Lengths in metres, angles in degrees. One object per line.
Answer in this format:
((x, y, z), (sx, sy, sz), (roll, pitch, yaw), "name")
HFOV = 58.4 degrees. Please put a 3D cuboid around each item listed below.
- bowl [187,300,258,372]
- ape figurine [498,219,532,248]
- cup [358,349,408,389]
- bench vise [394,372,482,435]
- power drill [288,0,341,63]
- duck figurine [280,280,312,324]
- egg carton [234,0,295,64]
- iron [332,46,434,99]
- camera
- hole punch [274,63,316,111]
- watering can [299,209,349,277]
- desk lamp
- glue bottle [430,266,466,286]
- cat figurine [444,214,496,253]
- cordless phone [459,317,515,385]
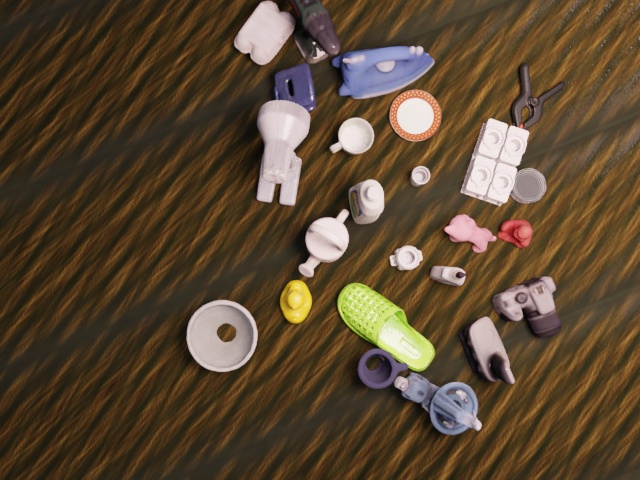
((-0.228, 0.226, 1.365), (0.167, 0.074, 0.167), (0, 86, -1), "bowl")
((0.483, -0.018, 1.385), (0.076, 0.092, 0.078), (-29, 86, -3), "ape figurine")
((0.145, 0.298, 1.355), (0.117, 0.095, 0.092), (-5, 86, -1), "cup")
((0.269, 0.379, 1.288), (0.207, 0.219, 0.121), (7, 86, 0), "bench vise")
((-0.016, -0.504, 1.356), (0.075, 0.208, 0.229), (-29, 86, -2), "power drill")
((-0.059, 0.148, 1.368), (0.077, 0.086, 0.105), (3, 86, 0), "duck figurine")
((-0.136, -0.515, 1.424), (0.107, 0.069, 0.150), (34, 86, 2), "egg carton")
((0.164, -0.432, 1.386), (0.258, 0.141, 0.119), (-13, 86, -2), "iron")
((0.509, 0.169, 1.367), (0.143, 0.101, 0.137), (-23, 86, -2), "camera")
((-0.062, -0.366, 1.403), (0.101, 0.091, 0.109), (-10, 86, -1), "hole punch")
((0.014, 0.006, 1.325), (0.101, 0.194, 0.173), (12, 86, 0), "watering can")
((-0.091, -0.197, 1.329), (0.118, 0.213, 0.203), (7, 86, 0), "desk lamp")
((0.309, 0.082, 1.334), (0.078, 0.173, 0.037), (13, 86, 1), "glue bottle")
((0.359, -0.021, 1.370), (0.128, 0.117, 0.067), (21, 86, 1), "cat figurine")
((0.398, 0.257, 1.317), (0.094, 0.185, 0.147), (-25, 86, -2), "cordless phone")
